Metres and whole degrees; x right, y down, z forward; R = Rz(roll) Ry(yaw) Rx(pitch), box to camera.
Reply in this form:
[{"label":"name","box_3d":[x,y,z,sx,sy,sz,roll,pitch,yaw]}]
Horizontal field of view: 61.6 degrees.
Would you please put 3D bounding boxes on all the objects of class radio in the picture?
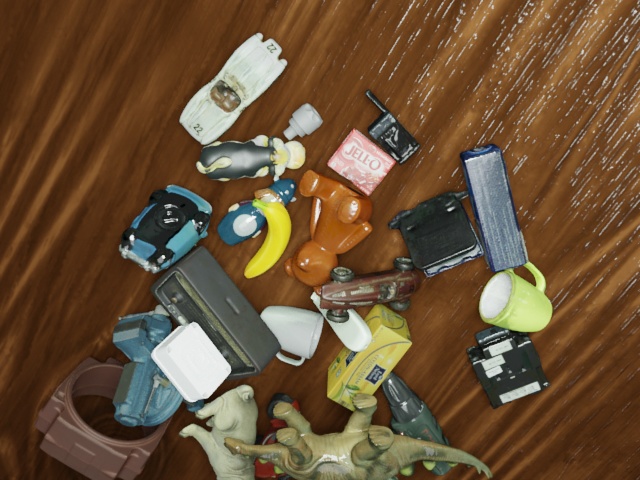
[{"label":"radio","box_3d":[-0.183,0.133,0.932,0.131,0.073,0.229,-28,101,45]}]

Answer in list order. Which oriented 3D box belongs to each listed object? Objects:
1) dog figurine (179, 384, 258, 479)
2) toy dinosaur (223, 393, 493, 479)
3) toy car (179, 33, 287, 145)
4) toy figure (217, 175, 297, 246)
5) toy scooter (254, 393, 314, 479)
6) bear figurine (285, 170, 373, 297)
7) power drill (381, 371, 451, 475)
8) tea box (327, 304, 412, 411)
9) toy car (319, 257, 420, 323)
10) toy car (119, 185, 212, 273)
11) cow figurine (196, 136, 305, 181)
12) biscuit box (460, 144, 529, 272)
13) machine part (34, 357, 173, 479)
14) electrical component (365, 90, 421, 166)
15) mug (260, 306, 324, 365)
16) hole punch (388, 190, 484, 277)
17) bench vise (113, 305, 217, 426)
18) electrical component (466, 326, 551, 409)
[{"label":"dog figurine","box_3d":[-0.141,0.381,0.973,0.191,0.121,0.172,51,123,22]},{"label":"toy dinosaur","box_3d":[0.070,0.366,0.919,0.472,0.105,0.198,1,122,2]},{"label":"toy car","box_3d":[-0.139,-0.238,0.858,0.202,0.056,0.073,-42,100,15]},{"label":"toy figure","box_3d":[-0.103,-0.049,0.915,0.154,0.058,0.064,-36,139,12]},{"label":"toy scooter","box_3d":[-0.062,0.393,1.031,0.135,0.075,0.183,27,105,5]},{"label":"bear figurine","box_3d":[0.001,-0.002,0.888,0.120,0.132,0.195,38,104,23]},{"label":"power drill","box_3d":[0.127,0.379,1.021,0.207,0.086,0.232,-41,103,7]},{"label":"tea box","box_3d":[0.084,0.208,0.956,0.068,0.098,0.169,33,104,-8]},{"label":"toy car","box_3d":[0.089,0.083,0.892,0.202,0.053,0.089,-6,113,-36]},{"label":"toy car","box_3d":[-0.256,-0.005,0.907,0.109,0.161,0.102,26,148,8]},{"label":"cow figurine","box_3d":[-0.109,-0.133,0.867,0.167,0.098,0.068,-6,100,6]},{"label":"biscuit box","box_3d":[0.284,-0.053,0.882,0.063,0.059,0.202,-15,106,10]},{"label":"machine part","box_3d":[-0.379,0.316,0.966,0.201,0.201,0.087,34,106,-6]},{"label":"electrical component","box_3d":[0.102,-0.178,0.849,0.119,0.075,0.048,42,105,-13]},{"label":"mug","box_3d":[-0.057,0.168,0.969,0.107,0.081,0.109,18,117,12]},{"label":"hole punch","box_3d":[0.201,-0.007,0.893,0.142,0.092,0.116,-25,64,21]},{"label":"bench vise","box_3d":[-0.279,0.242,0.972,0.129,0.224,0.240,-24,134,16]},{"label":"electrical component","box_3d":[0.333,0.219,0.962,0.115,0.058,0.134,-24,103,9]}]
